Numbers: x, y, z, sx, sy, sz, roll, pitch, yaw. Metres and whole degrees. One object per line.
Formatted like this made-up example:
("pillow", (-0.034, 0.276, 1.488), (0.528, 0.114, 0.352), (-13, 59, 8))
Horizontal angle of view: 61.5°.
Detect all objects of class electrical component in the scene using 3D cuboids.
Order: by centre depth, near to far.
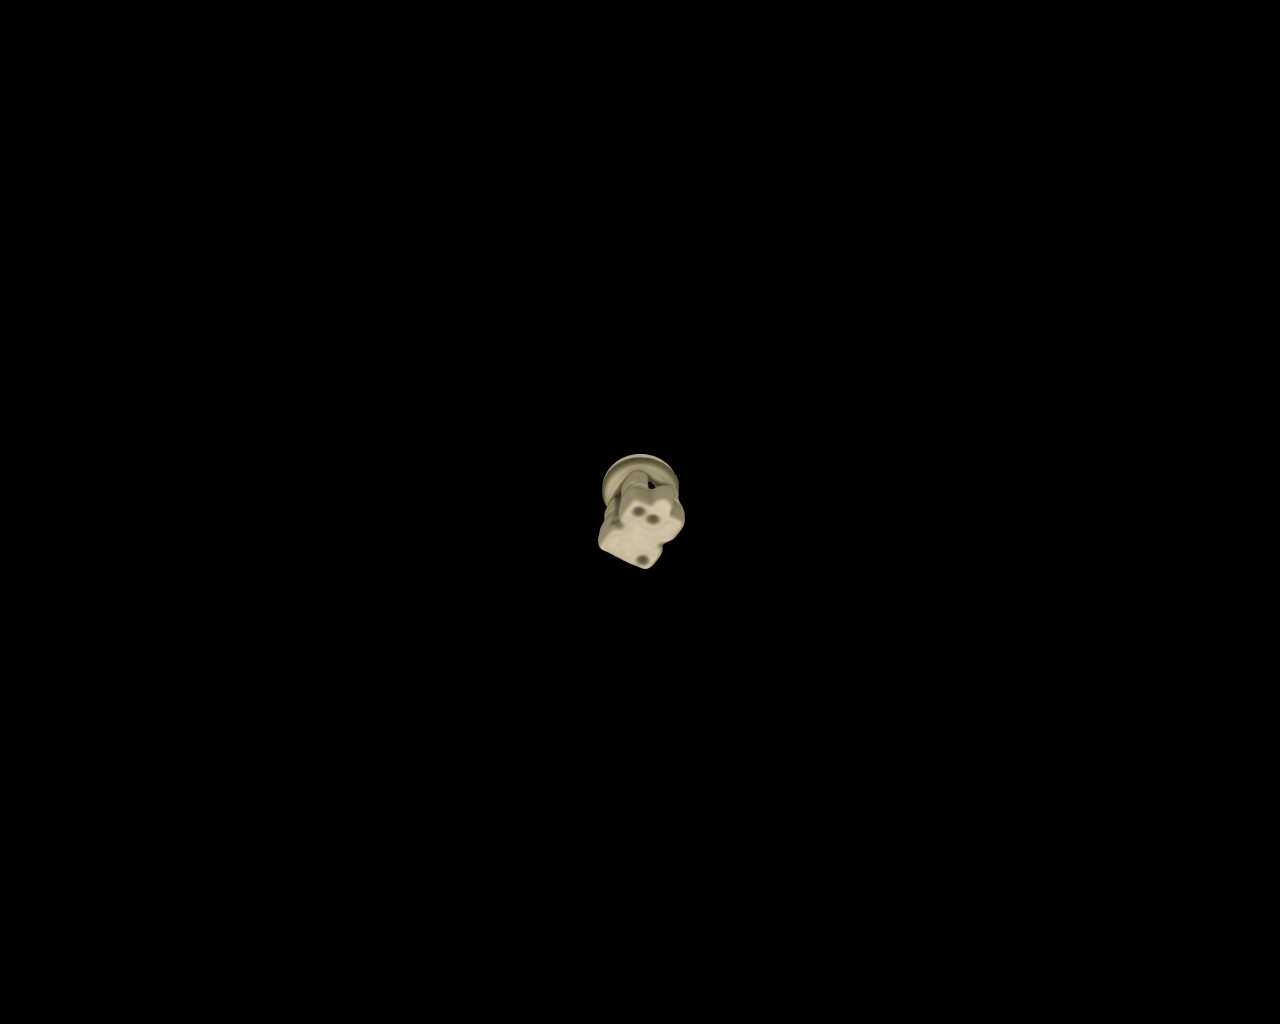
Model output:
("electrical component", (0.001, -0.003, 0.650), (0.048, 0.066, 0.055), (27, 32, -18))
